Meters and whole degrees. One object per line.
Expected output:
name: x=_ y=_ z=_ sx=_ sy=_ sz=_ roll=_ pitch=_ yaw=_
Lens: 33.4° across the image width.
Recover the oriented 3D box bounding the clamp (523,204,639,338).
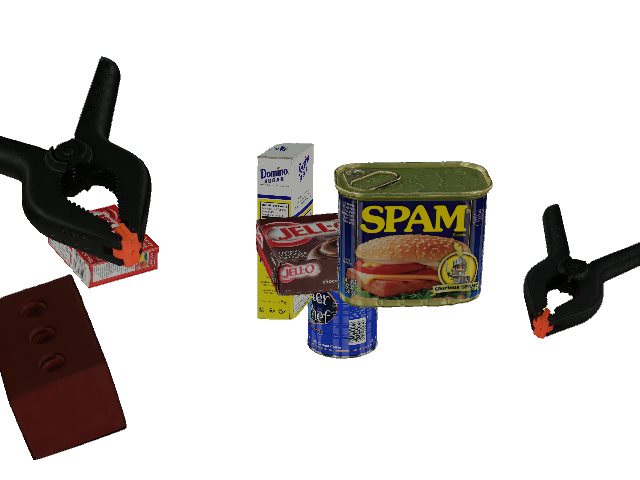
clamp: x=0.253 y=0.029 z=1.101 sx=0.120 sy=0.039 sz=0.171 roll=27 pitch=50 yaw=31

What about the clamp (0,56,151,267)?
clamp: x=-0.182 y=-0.062 z=0.804 sx=0.164 sy=0.036 sz=0.210 roll=-32 pitch=56 yaw=-27

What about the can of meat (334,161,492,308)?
can of meat: x=0.060 y=-0.004 z=0.712 sx=0.102 sy=0.084 sz=0.057 roll=-1 pitch=24 yaw=-1

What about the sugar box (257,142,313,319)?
sugar box: x=-0.038 y=-0.011 z=1.142 sx=0.048 sy=0.176 sz=0.093 roll=2 pitch=14 yaw=13

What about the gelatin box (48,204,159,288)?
gelatin box: x=-0.206 y=0.003 z=1.008 sx=0.073 sy=0.030 sz=0.089 roll=-16 pitch=39 yaw=-35

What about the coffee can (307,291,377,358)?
coffee can: x=0.032 y=0.083 z=1.520 sx=0.103 sy=0.140 sz=0.103 roll=0 pitch=21 yaw=0

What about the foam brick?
foam brick: x=-0.144 y=0.068 z=0.575 sx=0.053 sy=0.051 sz=0.078 roll=-20 pitch=43 yaw=-15

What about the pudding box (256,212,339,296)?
pudding box: x=0.006 y=0.009 z=0.938 sx=0.113 sy=0.039 sz=0.090 roll=-3 pitch=26 yaw=-15
